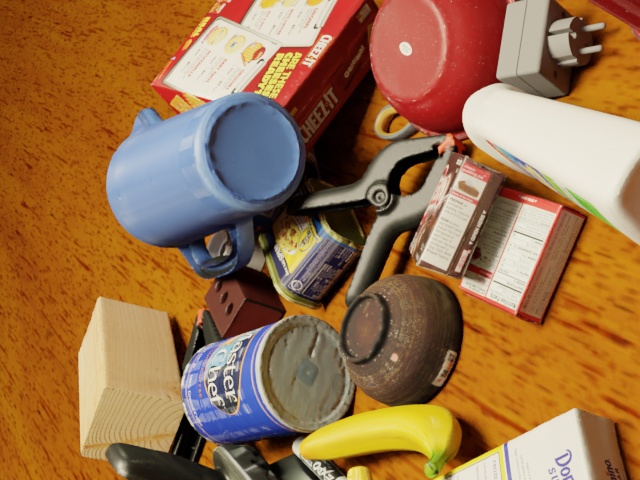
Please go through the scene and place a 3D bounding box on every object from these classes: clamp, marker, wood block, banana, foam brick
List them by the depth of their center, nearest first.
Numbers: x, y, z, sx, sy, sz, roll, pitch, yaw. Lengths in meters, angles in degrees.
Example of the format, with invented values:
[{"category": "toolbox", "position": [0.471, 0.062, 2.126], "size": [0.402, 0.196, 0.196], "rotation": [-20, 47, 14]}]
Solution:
[{"category": "banana", "position": [0.054, 0.154, 0.840], "size": [0.198, 0.069, 0.037], "rotation": [-16, 91, 60]}, {"category": "marker", "position": [0.010, 0.204, 0.923], "size": [0.121, 0.020, 0.020], "rotation": [32, 100, 59]}, {"category": "clamp", "position": [0.059, -0.023, 0.928], "size": [0.172, 0.039, 0.120], "rotation": [-33, 74, 22]}, {"category": "foam brick", "position": [-0.079, 0.067, 1.110], "size": [0.053, 0.051, 0.078], "rotation": [-59, 32, 17]}, {"category": "clamp", "position": [-0.116, 0.165, 1.124], "size": [0.165, 0.036, 0.210], "rotation": [-33, 46, 50]}, {"category": "wood block", "position": [-0.216, 0.157, 1.200], "size": [0.206, 0.090, 0.090], "rotation": [-118, 47, -63]}]

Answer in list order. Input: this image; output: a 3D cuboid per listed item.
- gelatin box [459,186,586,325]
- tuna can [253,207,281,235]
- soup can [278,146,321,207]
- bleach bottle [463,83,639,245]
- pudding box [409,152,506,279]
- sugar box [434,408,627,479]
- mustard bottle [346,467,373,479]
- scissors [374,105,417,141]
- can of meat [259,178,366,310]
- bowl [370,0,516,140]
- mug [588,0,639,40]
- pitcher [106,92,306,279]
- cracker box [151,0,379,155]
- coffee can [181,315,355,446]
[{"category": "gelatin box", "position": [0.150, 0.011, 0.800], "size": [0.073, 0.030, 0.089], "rotation": [26, 96, 58]}, {"category": "tuna can", "position": [-0.074, -0.051, 1.186], "size": [0.086, 0.033, 0.086], "rotation": [-35, 45, 44]}, {"category": "soup can", "position": [-0.041, -0.094, 1.125], "size": [0.069, 0.068, 0.102], "rotation": [-49, 36, 32]}, {"category": "bleach bottle", "position": [0.175, -0.061, 0.752], "size": [0.068, 0.102, 0.251], "rotation": [-57, 26, 5]}, {"category": "pudding box", "position": [0.106, -0.021, 0.836], "size": [0.113, 0.039, 0.090], "rotation": [-89, 21, -83]}, {"category": "sugar box", "position": [0.128, 0.190, 0.719], "size": [0.177, 0.048, 0.093], "rotation": [-36, 45, 39]}, {"category": "mustard bottle", "position": [0.036, 0.265, 0.807], "size": [0.096, 0.058, 0.191], "rotation": [-40, 42, 42]}, {"category": "scissors", "position": [0.117, -0.151, 0.958], "size": [0.202, 0.016, 0.096], "rotation": [-28, 50, 48]}, {"category": "can of meat", "position": [-0.007, 0.001, 1.028], "size": [0.084, 0.057, 0.102], "rotation": [-52, 36, 24]}, {"category": "bowl", "position": [0.093, -0.164, 0.908], "size": [0.162, 0.055, 0.162], "rotation": [10, 103, 49]}, {"category": "mug", "position": [0.224, -0.202, 0.752], "size": [0.093, 0.081, 0.117], "rotation": [-49, 37, 31]}, {"category": "pitcher", "position": [-0.107, -0.057, 1.033], "size": [0.243, 0.149, 0.145], "rotation": [-10, 54, 63]}, {"category": "cracker box", "position": [-0.052, -0.185, 1.106], "size": [0.214, 0.072, 0.164], "rotation": [21, 70, 44]}, {"category": "coffee can", "position": [-0.050, 0.131, 0.976], "size": [0.141, 0.102, 0.103], "rotation": [-23, 54, 51]}]
